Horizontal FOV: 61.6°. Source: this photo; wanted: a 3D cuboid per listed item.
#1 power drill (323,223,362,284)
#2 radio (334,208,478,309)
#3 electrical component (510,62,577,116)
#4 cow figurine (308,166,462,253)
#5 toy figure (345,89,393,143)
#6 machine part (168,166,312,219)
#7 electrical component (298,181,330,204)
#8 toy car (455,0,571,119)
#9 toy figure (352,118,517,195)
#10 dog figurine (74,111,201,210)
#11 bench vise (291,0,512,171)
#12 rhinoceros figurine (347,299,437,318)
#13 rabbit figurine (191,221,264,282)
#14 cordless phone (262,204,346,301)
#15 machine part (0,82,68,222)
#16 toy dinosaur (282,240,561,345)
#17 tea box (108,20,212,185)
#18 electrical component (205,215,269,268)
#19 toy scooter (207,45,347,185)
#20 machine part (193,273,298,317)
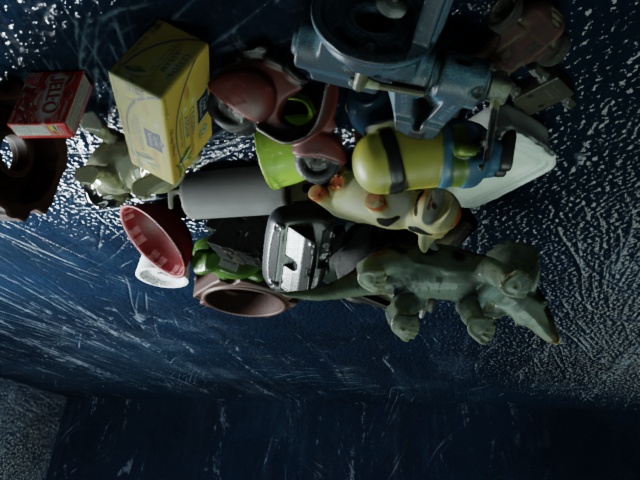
[{"bbox_3d":[0.093,0.041,1.024,0.207,0.086,0.231,-13,147,39],"label":"power drill"},{"bbox_3d":[0.130,0.010,0.875,0.131,0.073,0.229,18,126,-26],"label":"radio"},{"bbox_3d":[0.258,-0.173,0.631,0.094,0.021,0.063,22,149,-34],"label":"electrical component"},{"bbox_3d":[0.096,-0.046,0.727,0.195,0.085,0.127,12,164,37],"label":"cow figurine"},{"bbox_3d":[0.071,-0.143,0.681,0.058,0.064,0.154,-37,155,-3],"label":"toy figure"},{"bbox_3d":[-0.123,-0.074,0.827,0.243,0.079,0.079,-2,153,15],"label":"machine part"},{"bbox_3d":[0.015,-0.068,0.853,0.102,0.045,0.078,4,155,1],"label":"electrical component"},{"bbox_3d":[0.171,-0.184,0.592,0.089,0.053,0.202,19,149,-32],"label":"toy car"},{"bbox_3d":[0.127,-0.095,0.612,0.180,0.089,0.082,4,139,3],"label":"toy figure"},{"bbox_3d":[-0.268,-0.100,0.797,0.172,0.121,0.190,14,166,-10],"label":"dog figurine"},{"bbox_3d":[0.087,-0.194,0.482,0.224,0.129,0.240,24,151,6],"label":"bench vise"},{"bbox_3d":[0.146,0.106,1.113,0.190,0.112,0.073,9,152,8],"label":"rhinoceros figurine"},{"bbox_3d":[-0.171,0.016,1.013,0.159,0.121,0.170,14,171,-31],"label":"rabbit figurine"},{"bbox_3d":[-0.002,-0.003,0.837,0.089,0.184,0.146,26,126,24],"label":"cordless phone"},{"bbox_3d":[-0.407,-0.112,0.693,0.056,0.179,0.179,0,153,12],"label":"machine part"},{"bbox_3d":[0.162,0.056,0.781,0.405,0.131,0.192,10,-164,4],"label":"toy dinosaur"},{"bbox_3d":[-0.180,-0.155,0.633,0.068,0.098,0.169,27,154,4],"label":"tea box"},{"bbox_3d":[-0.117,-0.019,0.875,0.134,0.115,0.058,17,156,21],"label":"electrical component"},{"bbox_3d":[-0.033,-0.161,0.613,0.184,0.075,0.135,32,114,-3],"label":"toy scooter"},{"bbox_3d":[-0.159,0.101,1.176,0.201,0.087,0.201,21,151,-31],"label":"machine part"}]
